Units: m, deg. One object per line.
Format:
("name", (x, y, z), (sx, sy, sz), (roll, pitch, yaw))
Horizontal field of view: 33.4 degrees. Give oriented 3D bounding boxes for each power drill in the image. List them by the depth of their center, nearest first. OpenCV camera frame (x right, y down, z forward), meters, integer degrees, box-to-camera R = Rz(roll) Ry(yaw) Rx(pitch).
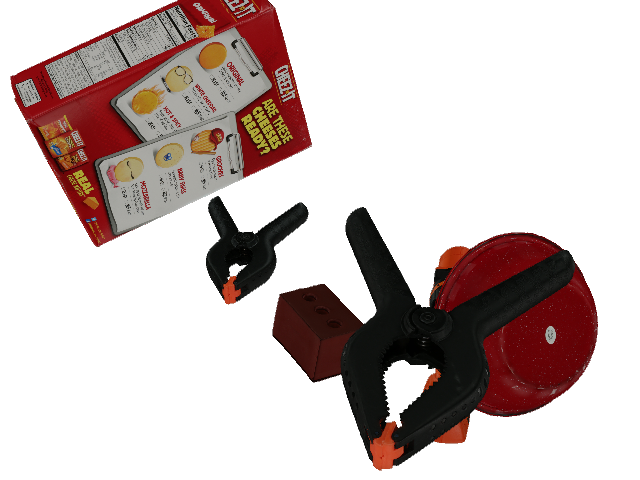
("power drill", (0.140, 0.120, 1.142), (0.057, 0.188, 0.184), (8, 25, 9))

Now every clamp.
("clamp", (0.062, 0.057, 0.705), (0.165, 0.036, 0.209), (17, 47, 20))
("clamp", (-0.075, 0.005, 1.225), (0.120, 0.039, 0.171), (-5, 42, 6))

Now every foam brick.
("foam brick", (-0.002, 0.085, 0.994), (0.052, 0.051, 0.078), (-13, 38, -31))

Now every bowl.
("bowl", (0.177, 0.075, 0.900), (0.161, 0.162, 0.055), (0, 5, -22))

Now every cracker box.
("cracker box", (-0.129, -0.108, 0.899), (0.213, 0.072, 0.164), (-27, -38, -8))
